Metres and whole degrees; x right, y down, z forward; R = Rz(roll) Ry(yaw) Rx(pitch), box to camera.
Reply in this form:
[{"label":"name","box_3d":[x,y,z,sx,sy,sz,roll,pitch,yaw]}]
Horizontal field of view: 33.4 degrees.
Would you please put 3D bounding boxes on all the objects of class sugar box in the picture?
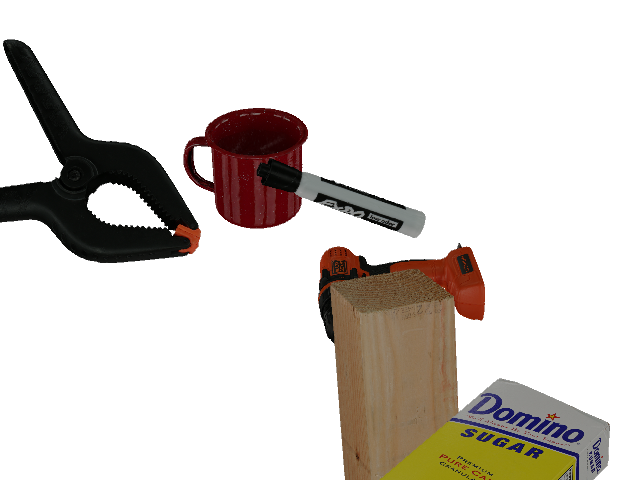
[{"label":"sugar box","box_3d":[0.107,0.163,0.708,0.093,0.048,0.175,21,42,38]}]

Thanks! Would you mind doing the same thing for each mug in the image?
[{"label":"mug","box_3d":[-0.070,-0.066,0.983,0.117,0.081,0.093,6,35,8]}]

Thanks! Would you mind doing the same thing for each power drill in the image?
[{"label":"power drill","box_3d":[0.090,0.059,1.225,0.187,0.057,0.184,-2,28,-1]}]

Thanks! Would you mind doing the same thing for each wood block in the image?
[{"label":"wood block","box_3d":[0.070,0.141,0.983,0.090,0.206,0.091,-9,18,-15]}]

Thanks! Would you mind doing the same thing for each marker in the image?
[{"label":"marker","box_3d":[0.014,-0.029,0.721,0.121,0.020,0.020,19,-6,-16]}]

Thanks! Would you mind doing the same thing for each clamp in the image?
[{"label":"clamp","box_3d":[-0.182,-0.053,0.791,0.210,0.164,0.036,19,-19,-3]}]
